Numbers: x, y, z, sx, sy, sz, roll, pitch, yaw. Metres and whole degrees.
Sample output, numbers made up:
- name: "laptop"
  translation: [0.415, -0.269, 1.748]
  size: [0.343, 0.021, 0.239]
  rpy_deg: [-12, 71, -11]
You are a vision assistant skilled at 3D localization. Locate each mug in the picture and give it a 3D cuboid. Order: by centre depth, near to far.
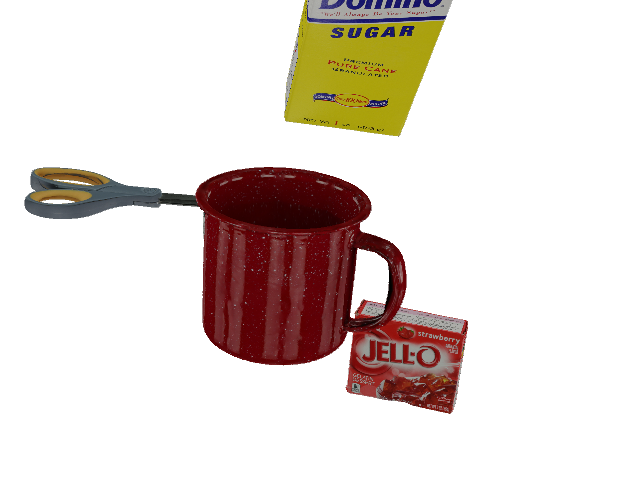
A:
- name: "mug"
  translation: [-0.011, 0.016, 0.573]
  size: [0.117, 0.081, 0.093]
  rpy_deg: [11, 24, 14]

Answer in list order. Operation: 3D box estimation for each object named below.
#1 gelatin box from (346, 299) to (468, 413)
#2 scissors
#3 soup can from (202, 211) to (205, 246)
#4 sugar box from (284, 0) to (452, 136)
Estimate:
- name: "gelatin box"
  translation: [0.068, 0.093, 0.852]
  size: [0.089, 0.073, 0.030]
  rpy_deg: [11, 24, 11]
- name: "scissors"
  translation: [-0.158, -0.031, 0.899]
  size: [0.202, 0.016, 0.096]
  rpy_deg: [11, 25, 12]
- name: "soup can"
  translation: [-0.102, 0.012, 1.247]
  size: [0.068, 0.102, 0.068]
  rpy_deg: [0, 25, 0]
- name: "sugar box"
  translation: [0.032, -0.144, 0.745]
  size: [0.093, 0.048, 0.176]
  rpy_deg: [6, -29, -7]
